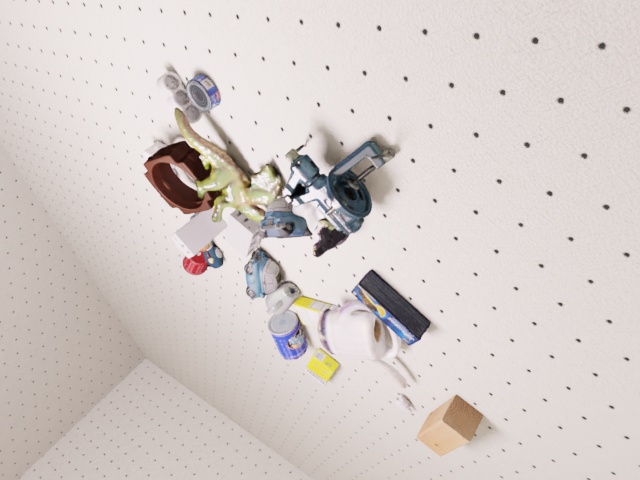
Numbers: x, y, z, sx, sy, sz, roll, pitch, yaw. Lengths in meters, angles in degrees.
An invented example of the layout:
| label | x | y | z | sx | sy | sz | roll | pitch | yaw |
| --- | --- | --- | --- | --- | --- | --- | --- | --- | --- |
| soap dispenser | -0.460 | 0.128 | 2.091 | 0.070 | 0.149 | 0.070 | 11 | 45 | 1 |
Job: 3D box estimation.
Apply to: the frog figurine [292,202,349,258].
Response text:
| label | x | y | z | sx | sy | sz | roll | pitch | yaw |
| --- | --- | --- | --- | --- | --- | --- | --- | --- | --- |
| frog figurine | 0.004 | -0.060 | 1.202 | 0.134 | 0.123 | 0.163 | 73 | 175 | -50 |

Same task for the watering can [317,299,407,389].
| label | x | y | z | sx | sy | sz | roll | pitch | yaw |
| --- | --- | --- | --- | --- | --- | --- | --- | --- | --- |
| watering can | 0.119 | 0.290 | 1.416 | 0.224 | 0.106 | 0.340 | 0 | 127 | 26 |

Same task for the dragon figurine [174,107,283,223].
| label | x | y | z | sx | sy | sz | roll | pitch | yaw |
| --- | --- | --- | --- | --- | --- | --- | --- | --- | --- |
| dragon figurine | -0.203 | -0.163 | 1.319 | 0.242 | 0.125 | 0.401 | 0 | 133 | 24 |
